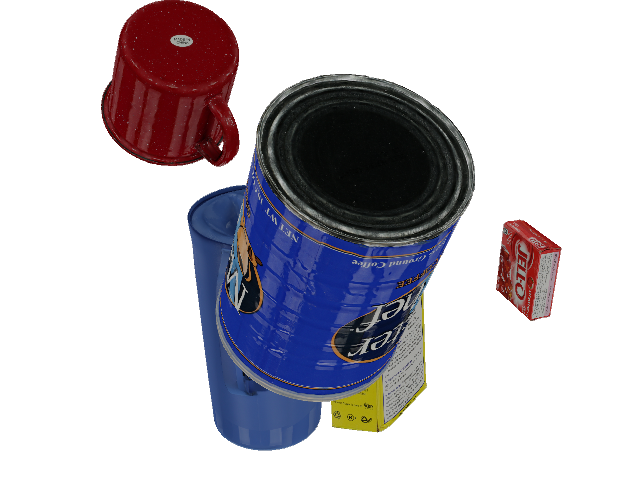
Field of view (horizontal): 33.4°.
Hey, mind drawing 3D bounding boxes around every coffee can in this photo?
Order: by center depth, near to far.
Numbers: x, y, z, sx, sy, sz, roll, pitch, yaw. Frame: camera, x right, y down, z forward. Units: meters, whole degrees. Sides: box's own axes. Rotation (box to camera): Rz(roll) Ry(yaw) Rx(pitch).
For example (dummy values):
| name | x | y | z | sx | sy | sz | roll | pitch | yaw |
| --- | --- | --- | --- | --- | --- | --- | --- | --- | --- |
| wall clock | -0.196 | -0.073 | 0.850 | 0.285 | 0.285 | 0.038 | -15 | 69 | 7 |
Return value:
| name | x | y | z | sx | sy | sz | roll | pitch | yaw |
| --- | --- | --- | --- | --- | --- | --- | --- | --- | --- |
| coffee can | 0.007 | 0.003 | 0.535 | 0.102 | 0.103 | 0.140 | 0 | -37 | -15 |

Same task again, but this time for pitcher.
| name | x | y | z | sx | sy | sz | roll | pitch | yaw |
| --- | --- | --- | --- | --- | --- | --- | --- | --- | --- |
| pitcher | -0.057 | 0.081 | 1.012 | 0.149 | 0.243 | 0.145 | -17 | 31 | -29 |

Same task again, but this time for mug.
| name | x | y | z | sx | sy | sz | roll | pitch | yaw |
| --- | --- | --- | --- | --- | --- | --- | --- | --- | --- |
| mug | -0.096 | -0.103 | 0.740 | 0.093 | 0.117 | 0.082 | -29 | -18 | -28 |

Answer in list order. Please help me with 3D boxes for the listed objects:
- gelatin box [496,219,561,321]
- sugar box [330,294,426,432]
| name | x | y | z | sx | sy | sz | roll | pitch | yaw |
| --- | --- | --- | --- | --- | --- | --- | --- | --- | --- |
| gelatin box | 0.227 | 0.032 | 1.175 | 0.030 | 0.089 | 0.073 | -10 | 30 | -21 |
| sugar box | 0.039 | 0.038 | 0.761 | 0.048 | 0.176 | 0.093 | 2 | 15 | 26 |
